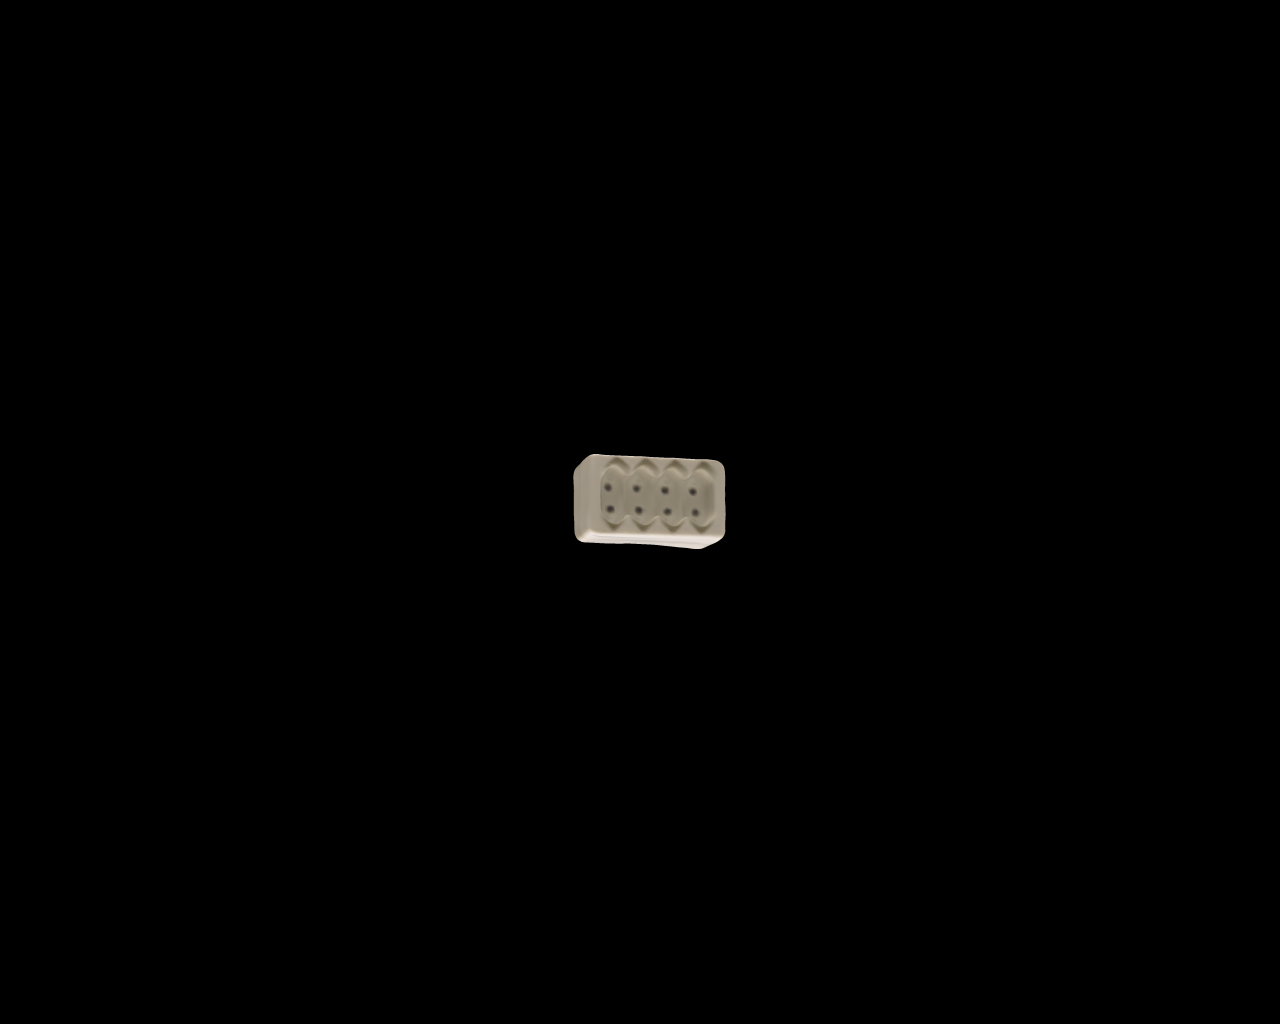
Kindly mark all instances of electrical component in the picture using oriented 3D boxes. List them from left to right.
[{"bbox_3d":[0.001,-0.003,0.650,0.083,0.047,0.075,3,-11,-16],"label":"electrical component"}]
